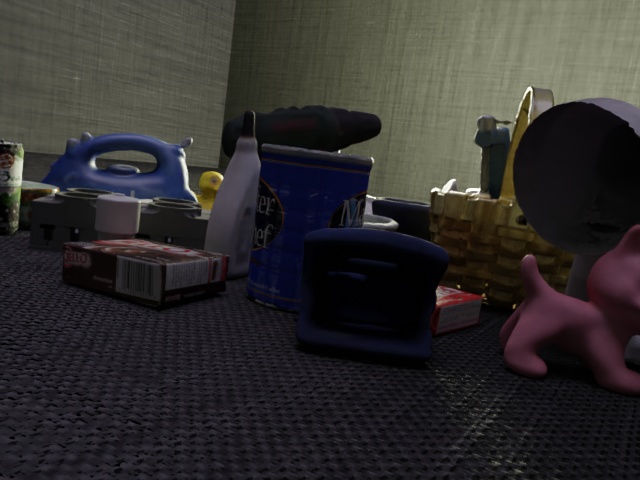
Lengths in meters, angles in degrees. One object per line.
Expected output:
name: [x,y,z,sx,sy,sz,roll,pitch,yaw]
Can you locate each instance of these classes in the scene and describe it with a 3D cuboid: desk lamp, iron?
desk lamp: [0.261,-0.008,0.496,0.204,0.213,0.117,2,10,-35]
iron: [-0.335,-0.115,0.952,0.259,0.141,0.118,4,9,-23]

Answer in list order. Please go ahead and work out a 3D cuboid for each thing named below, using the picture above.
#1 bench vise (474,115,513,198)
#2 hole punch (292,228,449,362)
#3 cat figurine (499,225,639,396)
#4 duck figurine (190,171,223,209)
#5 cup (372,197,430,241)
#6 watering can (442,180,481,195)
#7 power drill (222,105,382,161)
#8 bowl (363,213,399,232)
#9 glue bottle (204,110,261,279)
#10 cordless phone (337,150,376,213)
bench vise: [0.236,-0.058,0.809,0.121,0.220,0.208,12,9,26]
hole punch: [0.035,0.033,0.433,0.108,0.091,0.101,8,8,1]
cat figurine: [0.205,0.044,0.421,0.127,0.118,0.067,9,8,6]
duck figurine: [-0.206,-0.084,1.055,0.104,0.086,0.078,12,9,27]
cup: [0.108,-0.007,0.778,0.092,0.095,0.117,6,8,-9]
watering can: [0.316,-0.071,1.075,0.173,0.194,0.100,3,9,-30]
power drill: [-0.025,-0.084,0.785,0.230,0.208,0.075,3,9,-30]
bowl: [0.006,0.002,0.682,0.167,0.075,0.167,8,8,-1]
glue bottle: [-0.082,-0.049,0.602,0.037,0.173,0.078,11,9,24]
cordless phone: [0.035,-0.083,0.923,0.147,0.185,0.094,8,8,2]
